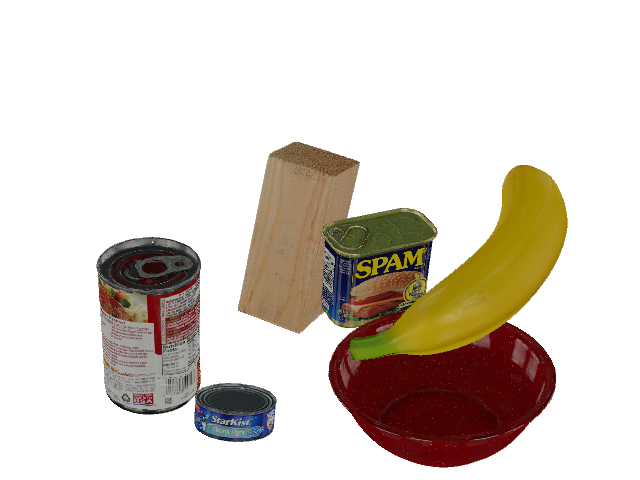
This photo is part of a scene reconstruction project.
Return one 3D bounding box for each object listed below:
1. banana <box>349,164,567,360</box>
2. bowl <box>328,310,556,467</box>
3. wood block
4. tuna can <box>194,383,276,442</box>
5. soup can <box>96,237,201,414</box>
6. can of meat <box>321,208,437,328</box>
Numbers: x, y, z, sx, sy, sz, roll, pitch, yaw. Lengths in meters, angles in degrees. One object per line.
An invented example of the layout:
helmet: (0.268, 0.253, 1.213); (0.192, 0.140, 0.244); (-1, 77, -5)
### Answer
banana: (0.093, 0.006, 0.572); (0.070, 0.037, 0.197); (14, 36, 33)
bowl: (0.087, 0.114, 0.774); (0.162, 0.055, 0.162); (-1, 29, 1)
wood block: (-0.028, -0.006, 1.314); (0.090, 0.206, 0.090); (19, 22, 16)
tuna can: (-0.090, 0.181, 1.124); (0.086, 0.034, 0.086); (5, 12, -1)
soup can: (-0.115, 0.058, 0.725); (0.068, 0.102, 0.068); (2, 30, -2)
can of meat: (0.051, 0.026, 0.973); (0.102, 0.084, 0.057); (-12, 36, -22)
